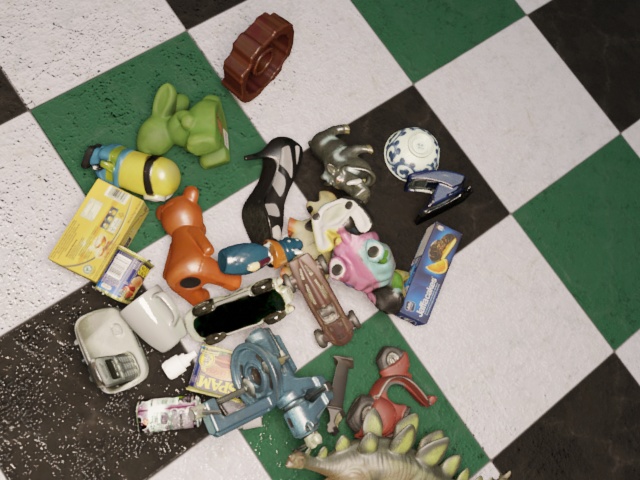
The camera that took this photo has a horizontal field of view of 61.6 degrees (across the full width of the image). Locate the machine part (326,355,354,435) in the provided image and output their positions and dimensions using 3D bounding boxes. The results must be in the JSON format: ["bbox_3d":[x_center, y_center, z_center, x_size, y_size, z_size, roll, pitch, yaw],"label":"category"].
[{"bbox_3d":[0.033,0.282,0.981,0.039,0.084,0.139,4,66,17],"label":"machine part"}]

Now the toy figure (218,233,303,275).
[{"bbox_3d":[-0.101,0.025,0.944,0.154,0.058,0.064,-9,68,-30],"label":"toy figure"}]

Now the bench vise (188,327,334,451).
[{"bbox_3d":[-0.098,0.261,0.876,0.240,0.129,0.223,-12,76,-46],"label":"bench vise"}]

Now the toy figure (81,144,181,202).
[{"bbox_3d":[-0.349,-0.130,0.999,0.180,0.089,0.082,24,53,3],"label":"toy figure"}]

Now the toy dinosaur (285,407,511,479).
[{"bbox_3d":[0.144,0.403,0.917,0.471,0.105,0.198,26,91,-28],"label":"toy dinosaur"}]

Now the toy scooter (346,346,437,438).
[{"bbox_3d":[0.140,0.299,0.991,0.135,0.075,0.184,32,70,-2],"label":"toy scooter"}]

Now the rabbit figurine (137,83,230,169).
[{"bbox_3d":[-0.272,-0.215,1.025,0.170,0.121,0.159,-8,85,4],"label":"rabbit figurine"}]

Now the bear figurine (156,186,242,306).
[{"bbox_3d":[-0.234,0.010,0.991,0.120,0.131,0.196,-32,48,18],"label":"bear figurine"}]

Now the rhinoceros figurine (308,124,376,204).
[{"bbox_3d":[0.046,-0.147,1.045,0.112,0.073,0.190,-17,56,-25],"label":"rhinoceros figurine"}]

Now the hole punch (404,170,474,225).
[{"bbox_3d":[0.231,-0.097,1.070,0.116,0.142,0.092,-23,77,-1],"label":"hole punch"}]

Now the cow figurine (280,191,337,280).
[{"bbox_3d":[-0.002,-0.003,1.032,0.127,0.085,0.195,11,75,-2],"label":"cow figurine"}]

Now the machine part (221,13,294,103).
[{"bbox_3d":[-0.121,-0.358,1.053,0.056,0.179,0.179,39,74,4],"label":"machine part"}]

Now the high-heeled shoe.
[{"bbox_3d":[-0.077,-0.078,1.061,0.145,0.086,0.248,-14,98,-42],"label":"high-heeled shoe"}]

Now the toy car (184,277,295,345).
[{"bbox_3d":[-0.141,0.124,0.943,0.202,0.056,0.073,-20,99,9],"label":"toy car"}]

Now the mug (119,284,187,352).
[{"bbox_3d":[-0.281,0.138,0.949,0.107,0.109,0.081,53,33,-7],"label":"mug"}]

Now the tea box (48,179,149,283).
[{"bbox_3d":[-0.399,-0.012,0.979,0.098,0.068,0.169,28,75,-2],"label":"tea box"}]

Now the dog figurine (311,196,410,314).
[{"bbox_3d":[0.087,0.036,0.977,0.108,0.219,0.192,-30,59,13],"label":"dog figurine"}]

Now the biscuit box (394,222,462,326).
[{"bbox_3d":[0.211,0.068,1.060,0.063,0.059,0.202,26,75,-2],"label":"biscuit box"}]

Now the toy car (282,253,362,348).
[{"bbox_3d":[0.005,0.114,0.977,0.089,0.053,0.201,-26,117,2],"label":"toy car"}]

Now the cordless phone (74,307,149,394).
[{"bbox_3d":[-0.359,0.182,0.881,0.089,0.184,0.146,-25,82,-9],"label":"cordless phone"}]
